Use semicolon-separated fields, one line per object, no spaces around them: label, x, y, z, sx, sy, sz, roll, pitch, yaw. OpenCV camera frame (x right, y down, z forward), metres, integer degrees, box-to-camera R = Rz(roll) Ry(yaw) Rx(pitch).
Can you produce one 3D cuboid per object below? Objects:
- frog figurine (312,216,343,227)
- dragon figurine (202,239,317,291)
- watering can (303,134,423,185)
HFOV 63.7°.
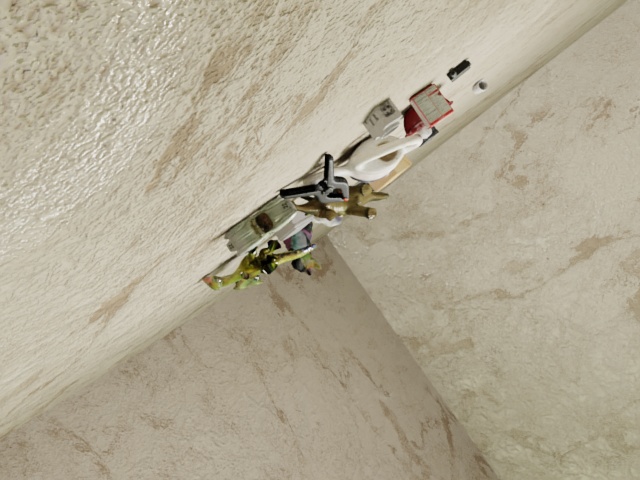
frog figurine;0.006;-0.095;1.895;0.158;0.125;0.136;-27;148;31
dragon figurine;-0.223;0.108;1.888;0.412;0.124;0.238;-9;158;-31
watering can;0.115;-0.211;1.425;0.348;0.104;0.223;-22;177;-2
